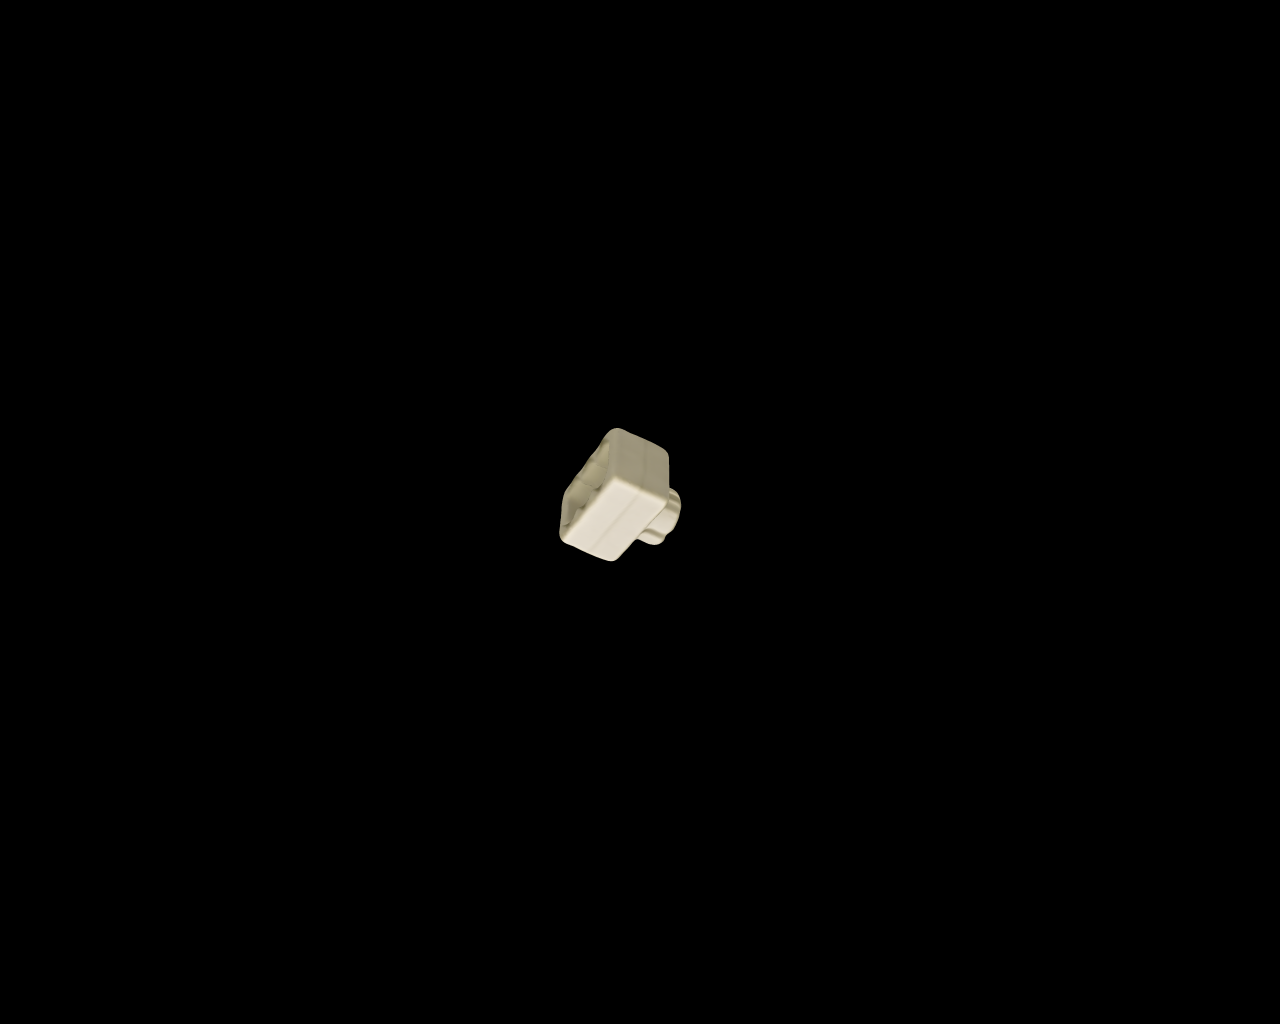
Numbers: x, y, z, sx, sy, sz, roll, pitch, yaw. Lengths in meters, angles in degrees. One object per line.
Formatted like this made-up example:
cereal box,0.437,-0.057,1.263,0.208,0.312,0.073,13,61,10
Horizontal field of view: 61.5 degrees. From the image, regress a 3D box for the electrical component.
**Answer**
electrical component,0.001,-0.003,0.650,0.077,0.047,0.065,24,-50,-22
